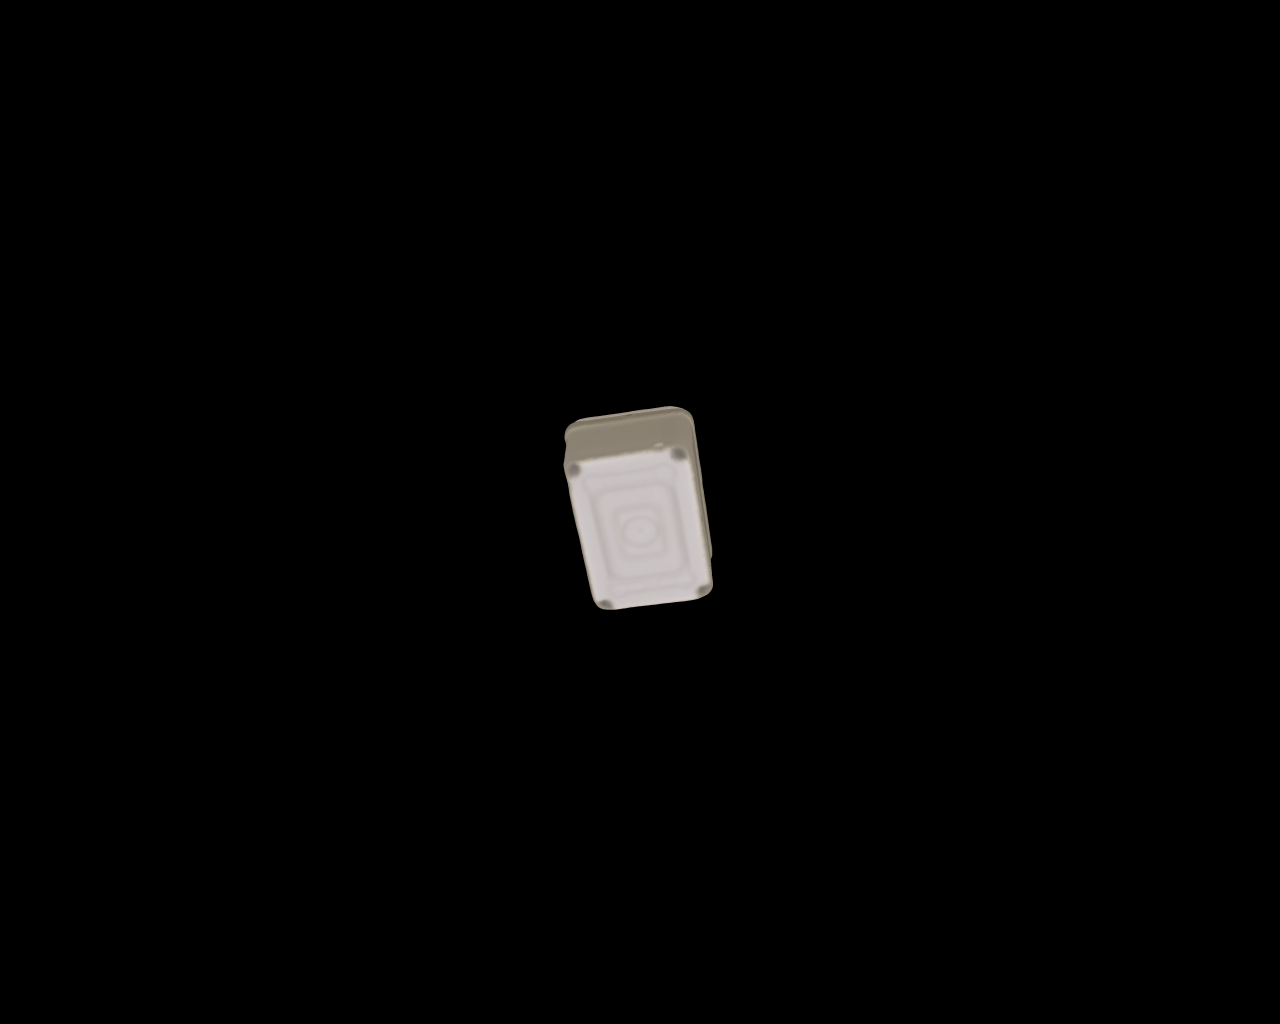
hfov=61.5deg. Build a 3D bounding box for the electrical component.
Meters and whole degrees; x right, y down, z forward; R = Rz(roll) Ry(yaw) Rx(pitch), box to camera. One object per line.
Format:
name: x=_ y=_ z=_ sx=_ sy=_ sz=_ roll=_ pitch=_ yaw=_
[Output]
electrical component: x=0.001 y=-0.003 z=0.650 sx=0.078 sy=0.113 sz=0.057 roll=-7 pitch=32 yaw=5
